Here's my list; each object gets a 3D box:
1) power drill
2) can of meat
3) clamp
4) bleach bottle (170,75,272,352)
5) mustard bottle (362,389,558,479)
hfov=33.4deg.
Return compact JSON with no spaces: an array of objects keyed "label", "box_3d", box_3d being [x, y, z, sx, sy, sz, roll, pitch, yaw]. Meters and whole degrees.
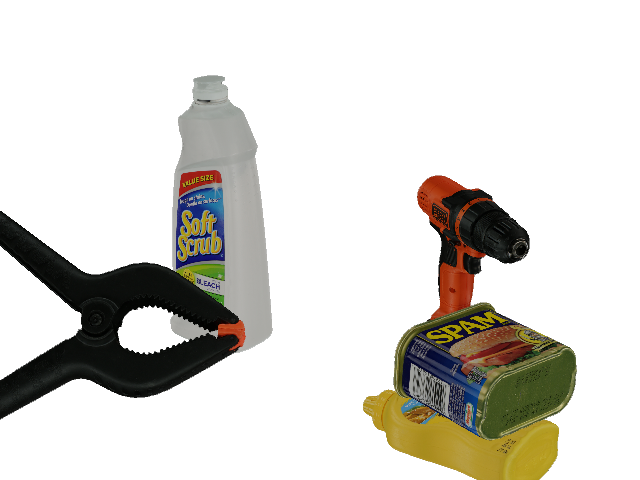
[{"label":"power drill","box_3d":[0.162,0.039,1.121,0.057,0.188,0.185,-11,25,-17]},{"label":"can of meat","box_3d":[0.117,0.091,0.749,0.101,0.057,0.084,-15,27,-36]},{"label":"clamp","box_3d":[-0.158,0.050,0.741,0.210,0.164,0.036,-3,-18,-3]},{"label":"bleach bottle","box_3d":[-0.099,-0.027,0.983,0.103,0.251,0.067,15,28,37]},{"label":"mustard bottle","box_3d":[0.120,0.178,1.009,0.192,0.058,0.096,12,19,39]}]
